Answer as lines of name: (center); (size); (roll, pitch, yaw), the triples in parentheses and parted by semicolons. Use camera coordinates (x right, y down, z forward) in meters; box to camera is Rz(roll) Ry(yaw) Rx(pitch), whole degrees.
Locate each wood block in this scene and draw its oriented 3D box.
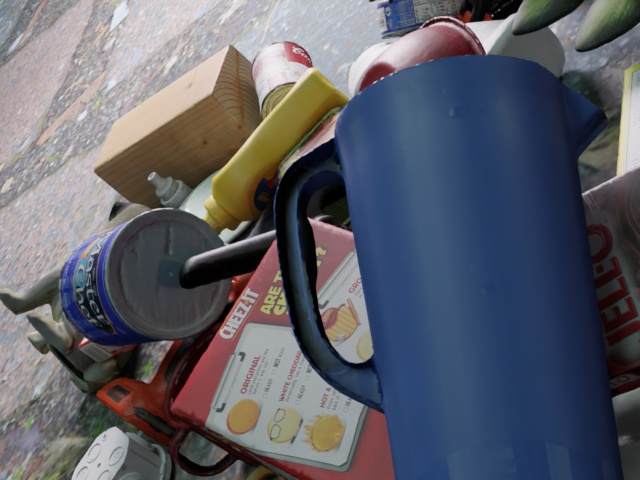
wood block: (-0.152, -0.122, 1.218); (0.206, 0.090, 0.090); (-26, 36, 36)

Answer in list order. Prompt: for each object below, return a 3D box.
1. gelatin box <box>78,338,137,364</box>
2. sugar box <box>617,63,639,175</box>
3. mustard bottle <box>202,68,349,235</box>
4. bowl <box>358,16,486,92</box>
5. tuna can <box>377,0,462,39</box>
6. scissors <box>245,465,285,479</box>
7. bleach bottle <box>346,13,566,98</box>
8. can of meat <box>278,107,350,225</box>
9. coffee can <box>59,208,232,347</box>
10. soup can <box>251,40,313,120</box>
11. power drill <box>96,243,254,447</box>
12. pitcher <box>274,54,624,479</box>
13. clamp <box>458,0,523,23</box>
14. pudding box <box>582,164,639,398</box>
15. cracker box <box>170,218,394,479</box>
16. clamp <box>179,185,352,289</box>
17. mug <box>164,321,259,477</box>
gelatin box: (-0.180, 0.072, 0.992); (0.089, 0.030, 0.073); (-27, 29, 53)
sugar box: (0.232, -0.047, 0.655); (0.094, 0.048, 0.176); (-20, 44, 41)
mustard bottle: (-0.049, -0.077, 1.034); (0.192, 0.058, 0.096); (-47, -9, 7)
bowl: (0.071, -0.093, 0.828); (0.162, 0.055, 0.162); (177, 90, -66)
tuna can: (0.096, -0.210, 0.987); (0.086, 0.034, 0.086); (-10, 7, 1)
scissors: (-0.002, 0.183, 0.738); (0.202, 0.016, 0.096); (-27, 36, 34)
bleach bottle: (0.098, -0.146, 0.935); (0.102, 0.068, 0.251); (-54, 27, -7)
can of meat: (0.014, -0.065, 0.961); (0.102, 0.057, 0.084); (-45, 27, 6)
coffee can: (-0.146, 0.035, 0.876); (0.141, 0.102, 0.102); (-15, 43, 61)
soup can: (-0.034, -0.158, 1.120); (0.069, 0.068, 0.102); (-40, 31, 17)
power drill: (-0.124, 0.085, 0.974); (0.187, 0.057, 0.185); (-57, 24, -10)
pitcher: (0.074, 0.038, 0.561); (0.149, 0.144, 0.243); (-34, 54, 49)
clamp: (0.189, -0.253, 0.923); (0.172, 0.120, 0.039); (-57, 42, 27)
pudding box: (0.175, 0.020, 0.585); (0.090, 0.039, 0.113); (-30, 51, 36)
cracker box: (0.032, 0.088, 0.686); (0.214, 0.072, 0.164); (18, 69, 39)
clamp: (-0.006, 0.001, 0.847); (0.036, 0.164, 0.209); (113, -179, -50)
mug: (-0.066, 0.131, 0.816); (0.117, 0.081, 0.093); (-54, 29, -5)
